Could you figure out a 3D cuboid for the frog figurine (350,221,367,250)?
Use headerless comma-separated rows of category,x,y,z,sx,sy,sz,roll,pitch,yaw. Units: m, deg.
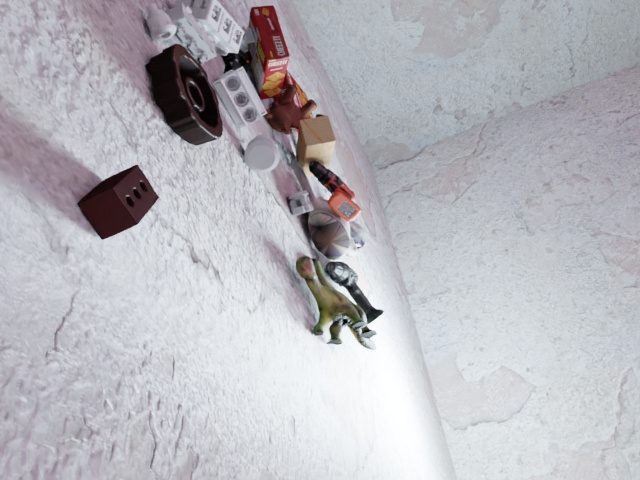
frog figurine,0.098,-0.045,1.791,0.136,0.121,0.162,19,61,-49

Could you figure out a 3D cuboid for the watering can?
watering can,0.005,-0.077,1.530,0.345,0.103,0.228,53,15,-14

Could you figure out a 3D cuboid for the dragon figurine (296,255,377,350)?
dragon figurine,0.039,0.147,1.330,0.404,0.122,0.247,48,17,-59
